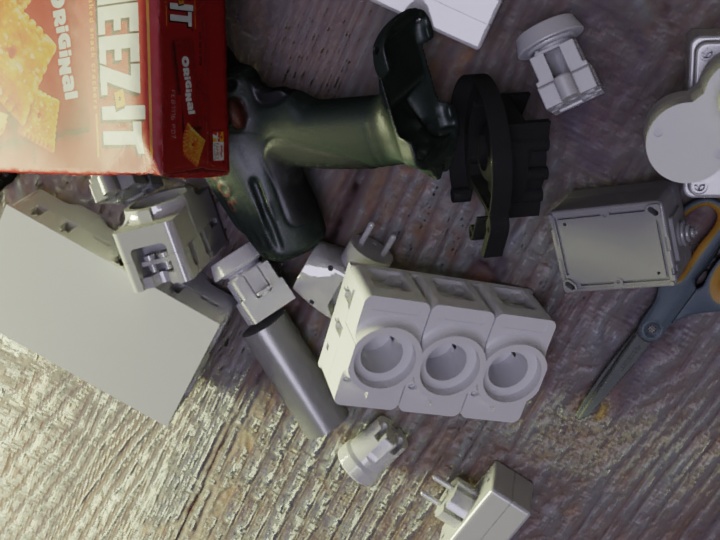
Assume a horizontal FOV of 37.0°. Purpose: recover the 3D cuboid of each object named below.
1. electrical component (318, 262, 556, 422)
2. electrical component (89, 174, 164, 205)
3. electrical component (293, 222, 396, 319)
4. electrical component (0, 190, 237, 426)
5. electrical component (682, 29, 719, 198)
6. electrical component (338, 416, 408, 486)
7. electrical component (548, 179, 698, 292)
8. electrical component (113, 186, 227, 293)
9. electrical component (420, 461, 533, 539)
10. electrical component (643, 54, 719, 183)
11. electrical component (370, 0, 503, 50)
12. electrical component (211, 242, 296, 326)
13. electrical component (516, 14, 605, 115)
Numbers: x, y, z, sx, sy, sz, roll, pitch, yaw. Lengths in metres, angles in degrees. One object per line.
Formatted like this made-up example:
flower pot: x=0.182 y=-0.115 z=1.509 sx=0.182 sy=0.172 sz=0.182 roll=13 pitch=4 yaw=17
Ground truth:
electrical component: x=0.057 y=0.056 z=0.791 sx=0.150 sy=0.061 sz=0.089 roll=8 pitch=115 yaw=-19
electrical component: x=-0.185 y=-0.083 z=0.821 sx=0.048 sy=0.066 sz=0.055 roll=-24 pitch=84 yaw=18
electrical component: x=0.000 y=0.000 z=0.822 sx=0.077 sy=0.043 sz=0.079 roll=30 pitch=115 yaw=-1
electrical component: x=-0.206 y=0.027 z=0.865 sx=0.186 sy=0.060 sz=0.105 roll=29 pitch=113 yaw=-1
electrical component: x=0.273 y=-0.106 z=0.720 sx=0.109 sy=0.056 sz=0.108 roll=1 pitch=111 yaw=11
electrical component: x=0.011 y=0.147 z=0.879 sx=0.040 sy=0.040 sz=0.046 roll=43 pitch=107 yaw=-6
electrical component: x=0.190 y=-0.026 z=0.754 sx=0.096 sy=0.061 sz=0.061 roll=-5 pitch=110 yaw=32
electrical component: x=-0.144 y=-0.028 z=0.816 sx=0.050 sy=0.089 sz=0.055 roll=-12 pitch=107 yaw=16
electrical component: x=0.086 y=0.194 z=0.877 sx=0.076 sy=0.047 sz=0.083 roll=33 pitch=113 yaw=-2
electrical component: x=0.237 y=-0.104 z=0.655 sx=0.138 sy=0.073 sz=0.052 roll=-38 pitch=99 yaw=22
electrical component: x=0.061 y=-0.204 z=0.731 sx=0.083 sy=0.047 sz=0.075 roll=25 pitch=113 yaw=1
electrical component: x=-0.084 y=0.010 z=0.838 sx=0.048 sy=0.066 sz=0.055 roll=-34 pitch=94 yaw=-14
electrical component: x=0.137 y=-0.140 z=0.735 sx=0.048 sy=0.066 sz=0.055 roll=-24 pitch=85 yaw=19
